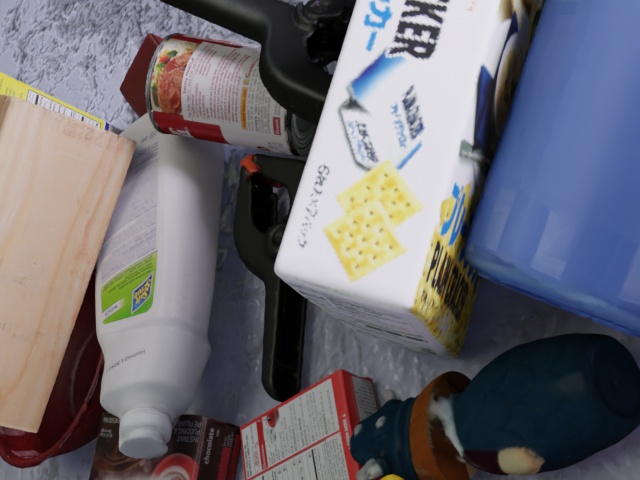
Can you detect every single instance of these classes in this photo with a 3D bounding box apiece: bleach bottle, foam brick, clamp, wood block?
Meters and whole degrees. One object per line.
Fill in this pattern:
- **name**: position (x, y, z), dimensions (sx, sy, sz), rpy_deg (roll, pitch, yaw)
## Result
- **bleach bottle**: position (-0.112, 0.029, 0.707), dimensions (0.103, 0.068, 0.251), rpy_deg (-35, 41, 34)
- **foam brick**: position (-0.110, -0.113, 0.812), dimensions (0.053, 0.051, 0.078), rpy_deg (-58, 39, 15)
- **clamp**: position (0.008, -0.133, 0.649), dimensions (0.164, 0.036, 0.210), rpy_deg (-24, 51, -16)
- **clamp**: position (-0.004, 0.001, 0.649), dimensions (0.120, 0.039, 0.171), rpy_deg (-34, 52, 20)
- **wood block**: position (-0.210, 0.012, 0.727), dimensions (0.091, 0.090, 0.206), rpy_deg (19, 90, 60)

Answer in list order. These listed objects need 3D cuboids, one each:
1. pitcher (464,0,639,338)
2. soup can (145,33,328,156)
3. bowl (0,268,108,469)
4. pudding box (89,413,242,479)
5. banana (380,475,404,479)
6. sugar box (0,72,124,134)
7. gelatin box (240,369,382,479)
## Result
- **pitcher**: position (0.153, -0.081, 0.435), dimensions (0.145, 0.149, 0.243), rpy_deg (22, 93, 31)
- **soup can**: position (-0.052, -0.095, 0.693), dimensions (0.102, 0.068, 0.068), rpy_deg (11, 79, 19)
- **bowl**: position (-0.181, 0.092, 0.788), dimensions (0.162, 0.055, 0.162), rpy_deg (-24, 55, 39)
- **pudding box**: position (-0.103, 0.158, 0.680), dimensions (0.114, 0.039, 0.090), rpy_deg (-9, 65, 46)
- **banana**: position (0.011, 0.180, 0.512), dimensions (0.037, 0.069, 0.198), rpy_deg (41, 124, 41)
- **sugar box**: position (-0.232, -0.081, 0.836), dimensions (0.094, 0.176, 0.048), rpy_deg (-16, 62, 43)
- **gelatin box**: position (-0.004, 0.124, 0.593), dimensions (0.089, 0.030, 0.073), rpy_deg (-35, 50, 33)
